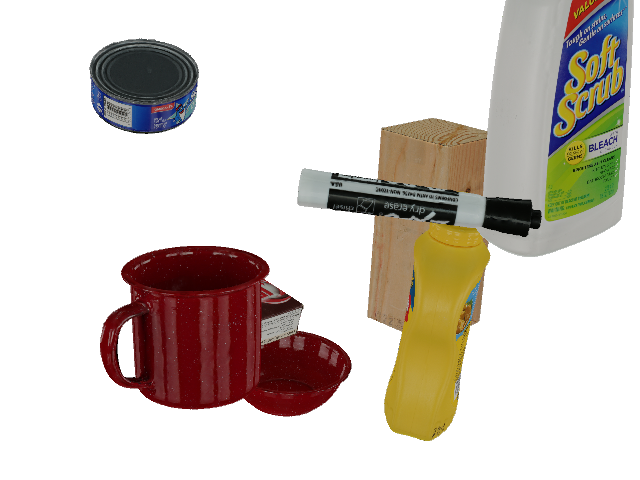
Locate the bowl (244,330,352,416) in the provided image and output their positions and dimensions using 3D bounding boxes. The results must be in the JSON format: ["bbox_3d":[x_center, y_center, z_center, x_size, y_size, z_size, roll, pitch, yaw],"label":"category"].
[{"bbox_3d":[-0.043,0.170,1.320,0.162,0.055,0.162,3,23,-1],"label":"bowl"}]

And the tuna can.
[{"bbox_3d":[-0.141,-0.124,0.856,0.086,0.034,0.086,5,44,-5],"label":"tuna can"}]

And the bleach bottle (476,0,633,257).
[{"bbox_3d":[0.151,-0.120,0.677,0.102,0.251,0.068,-19,31,-25],"label":"bleach bottle"}]

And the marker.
[{"bbox_3d":[0.049,-0.019,0.532,0.121,0.020,0.020,8,0,3],"label":"marker"}]

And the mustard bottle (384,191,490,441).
[{"bbox_3d":[0.093,0.053,0.826,0.058,0.192,0.096,14,26,12],"label":"mustard bottle"}]

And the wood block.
[{"bbox_3d":[0.116,-0.013,1.105,0.090,0.206,0.090,20,25,40],"label":"wood block"}]

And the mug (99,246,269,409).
[{"bbox_3d":[-0.087,0.058,0.676,0.093,0.081,0.117,16,23,41],"label":"mug"}]

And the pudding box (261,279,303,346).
[{"bbox_3d":[-0.086,0.066,0.996,0.090,0.039,0.113,30,32,35],"label":"pudding box"}]
